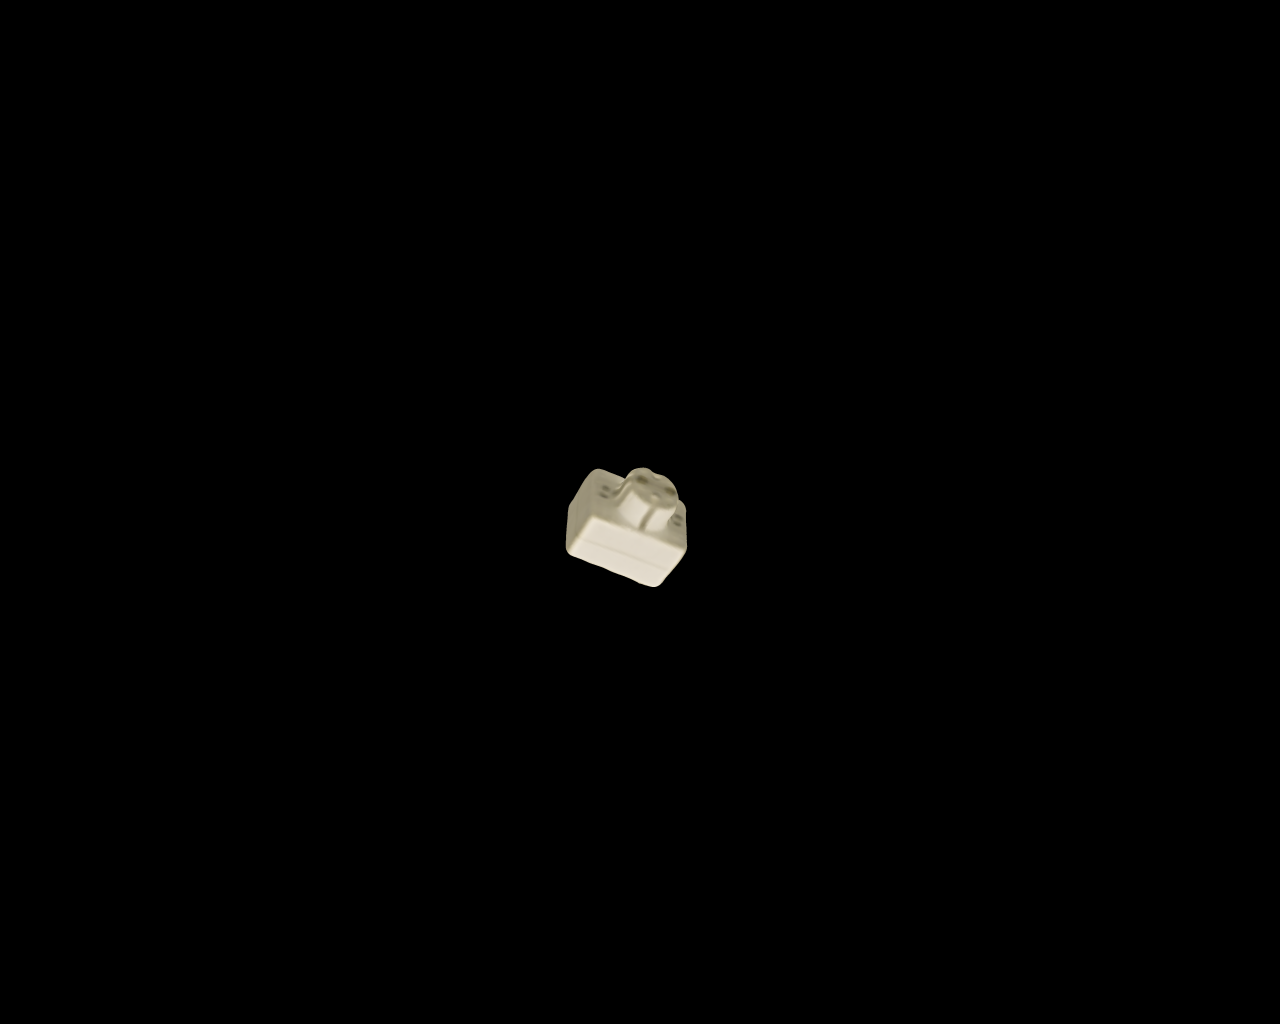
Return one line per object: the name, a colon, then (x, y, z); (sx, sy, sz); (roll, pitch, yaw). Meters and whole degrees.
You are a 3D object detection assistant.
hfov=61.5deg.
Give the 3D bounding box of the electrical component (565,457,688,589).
electrical component: (0.001, -0.003, 0.650); (0.066, 0.076, 0.047); (22, 38, -18)
